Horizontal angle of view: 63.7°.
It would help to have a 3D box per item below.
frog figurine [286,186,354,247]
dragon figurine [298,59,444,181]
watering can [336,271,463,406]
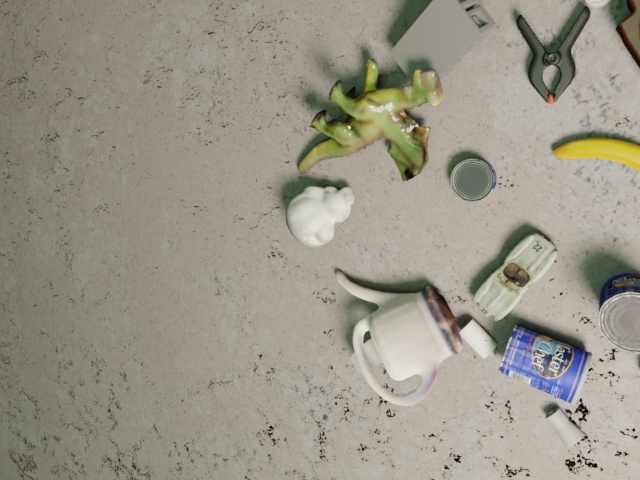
[{"bbox_3d":[0.004,-0.059,1.171,0.158,0.122,0.139,-21,69,42],"label":"frog figurine"},{"bbox_3d":[0.115,-0.216,1.093,0.244,0.124,0.401,43,136,9],"label":"dragon figurine"},{"bbox_3d":[0.164,0.170,1.103,0.223,0.102,0.355,-27,53,9],"label":"watering can"}]
